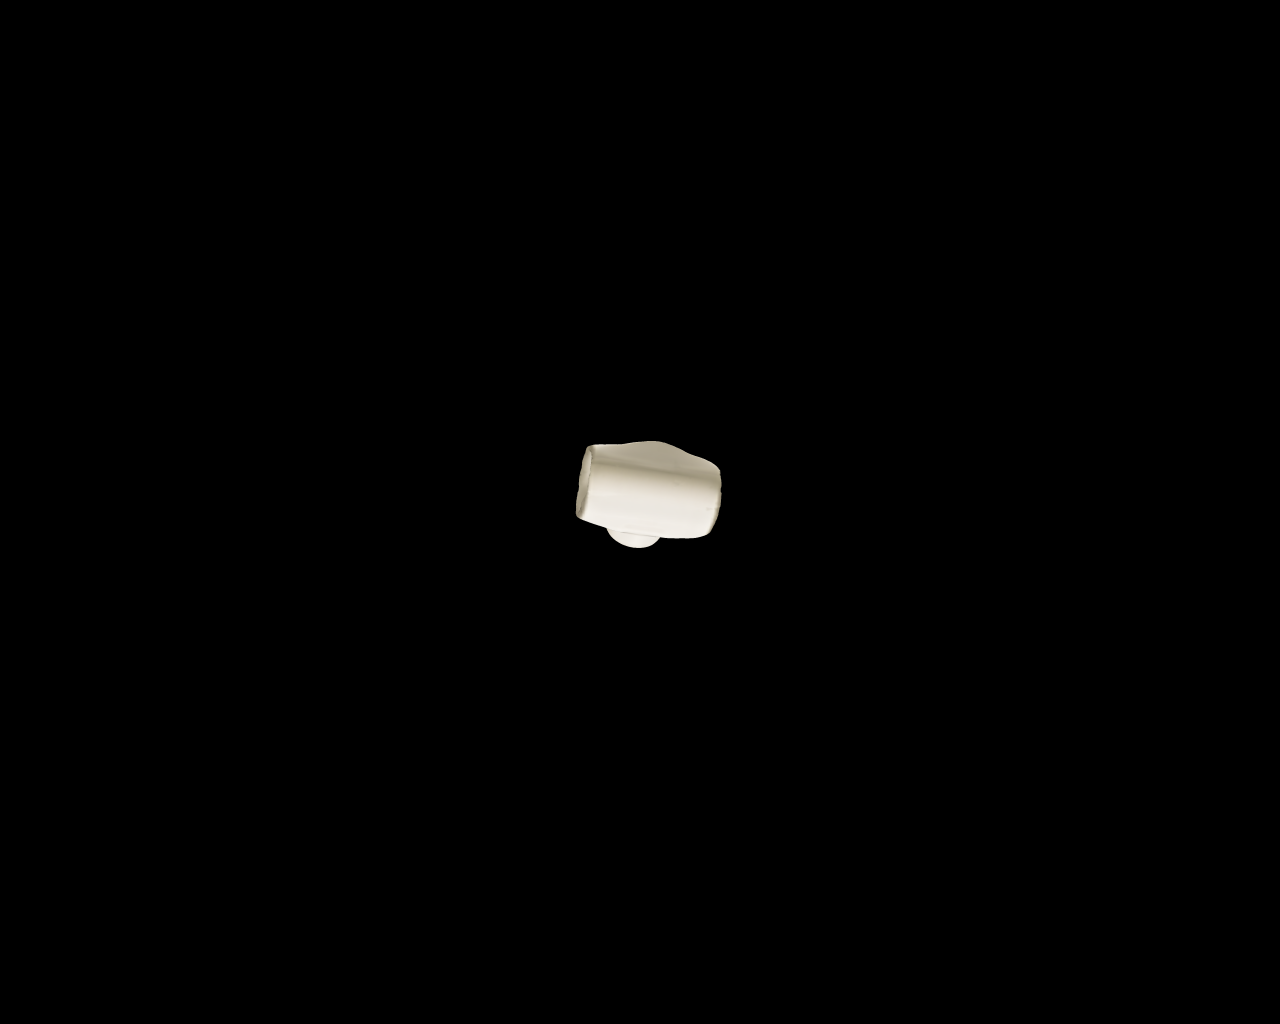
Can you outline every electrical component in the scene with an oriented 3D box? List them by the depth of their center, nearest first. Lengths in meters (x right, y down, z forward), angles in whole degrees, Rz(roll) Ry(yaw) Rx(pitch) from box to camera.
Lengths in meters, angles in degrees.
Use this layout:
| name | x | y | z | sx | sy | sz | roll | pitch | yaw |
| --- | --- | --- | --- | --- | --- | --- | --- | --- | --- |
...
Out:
| name | x | y | z | sx | sy | sz | roll | pitch | yaw |
| --- | --- | --- | --- | --- | --- | --- | --- | --- | --- |
| electrical component | 0.001 | -0.003 | 0.650 | 0.077 | 0.043 | 0.079 | 8 | -35 | -11 |
